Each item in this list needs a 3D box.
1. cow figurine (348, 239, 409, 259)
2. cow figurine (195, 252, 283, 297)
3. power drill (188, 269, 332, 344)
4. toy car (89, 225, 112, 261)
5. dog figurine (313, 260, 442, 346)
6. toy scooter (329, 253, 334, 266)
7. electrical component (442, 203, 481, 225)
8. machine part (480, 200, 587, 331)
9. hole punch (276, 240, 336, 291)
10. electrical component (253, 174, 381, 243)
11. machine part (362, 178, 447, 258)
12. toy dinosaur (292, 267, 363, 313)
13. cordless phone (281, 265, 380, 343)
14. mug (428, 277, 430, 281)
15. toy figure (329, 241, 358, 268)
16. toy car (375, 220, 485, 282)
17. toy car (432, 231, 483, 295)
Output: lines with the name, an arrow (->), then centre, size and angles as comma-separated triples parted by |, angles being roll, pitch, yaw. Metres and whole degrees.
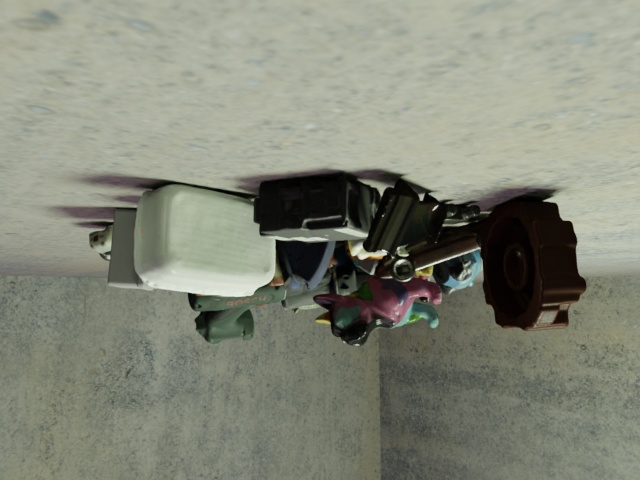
cow figurine -> 0.093, -0.012, 0.739 | 0.098, 0.068, 0.167 | -8, 172, 14
cow figurine -> -0.137, 0.012, 0.727 | 0.086, 0.127, 0.195 | -7, 178, 41
power drill -> -0.116, 0.105, 0.909 | 0.232, 0.086, 0.207 | -2, 157, -28
toy car -> -0.298, 0.008, 0.936 | 0.074, 0.056, 0.201 | -13, 168, 36
dog figurine -> 0.095, 0.092, 0.944 | 0.219, 0.192, 0.108 | -5, 142, -3
toy scooter -> -0.069, 0.028, 1.022 | 0.184, 0.075, 0.135 | 3, 173, -5
electrical component -> 0.169, -0.034, 0.726 | 0.063, 0.021, 0.094 | 2, 172, -20
machine part -> 0.265, 0.033, 0.690 | 0.056, 0.179, 0.179 | -2, 173, -8
hole punch -> -0.015, 0.014, 0.774 | 0.092, 0.115, 0.142 | -8, 173, 1
electrical component -> -0.006, -0.031, 0.605 | 0.134, 0.058, 0.115 | -3, 171, 26
machine part -> 0.098, -0.024, 0.591 | 0.039, 0.084, 0.139 | 25, -164, 32
toy dinosaur -> 0.064, 0.105, 1.270 | 0.192, 0.131, 0.405 | -8, -175, -40
cordless phone -> 0.016, 0.129, 1.015 | 0.184, 0.146, 0.089 | -10, -175, -31
mug -> 0.197, 0.049, 1.103 | 0.107, 0.109, 0.080 | -18, 161, 22
toy figure -> 0.028, 0.033, 1.134 | 0.064, 0.057, 0.155 | 15, 170, -42
toy car -> 0.180, 0.013, 0.824 | 0.202, 0.053, 0.089 | -18, -171, 0
toy car -> 0.255, 0.027, 0.970 | 0.103, 0.109, 0.161 | -22, 164, -9
